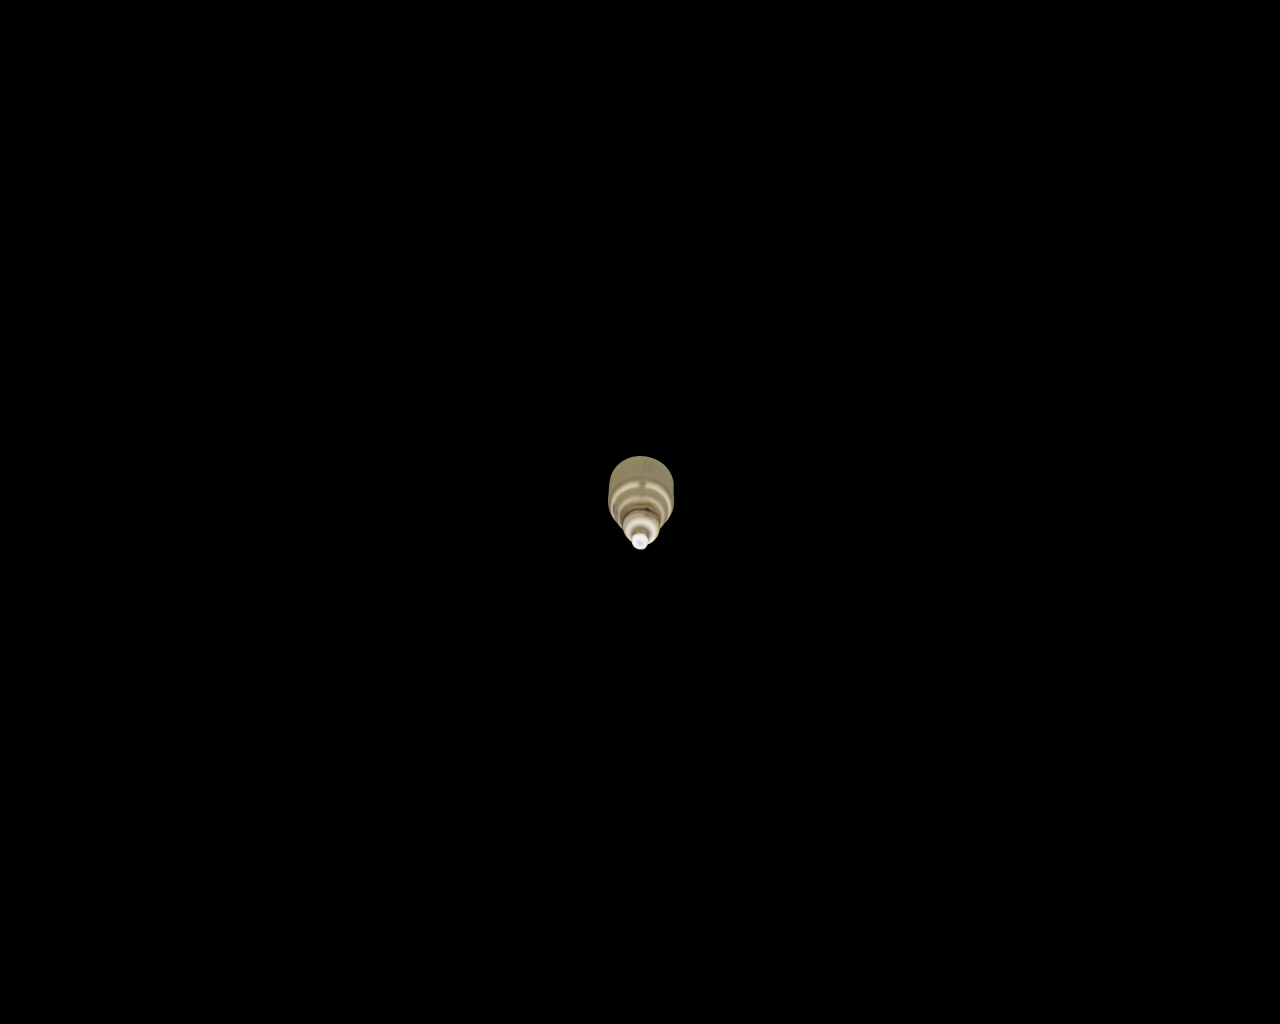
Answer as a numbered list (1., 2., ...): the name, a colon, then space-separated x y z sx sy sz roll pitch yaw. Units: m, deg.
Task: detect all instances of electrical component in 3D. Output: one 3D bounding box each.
1. electrical component: 0.001 -0.003 0.650 0.040 0.040 0.078 0 32 0
